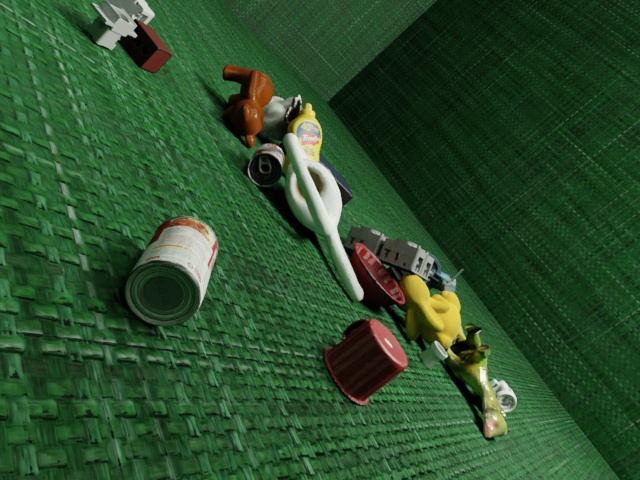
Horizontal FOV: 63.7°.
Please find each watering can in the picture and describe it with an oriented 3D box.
[{"bbox_3d":[0.003,-0.053,1.051,0.226,0.104,0.346,-75,142,-82],"label":"watering can"}]

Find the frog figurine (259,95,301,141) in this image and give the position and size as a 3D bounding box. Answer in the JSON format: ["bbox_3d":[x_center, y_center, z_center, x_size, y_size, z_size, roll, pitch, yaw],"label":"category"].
[{"bbox_3d":[-0.132,-0.321,1.340,0.120,0.159,0.140,64,37,-56],"label":"frog figurine"}]

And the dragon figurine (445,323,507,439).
[{"bbox_3d":[0.370,0.319,1.244,0.241,0.121,0.415,64,14,-10],"label":"dragon figurine"}]
